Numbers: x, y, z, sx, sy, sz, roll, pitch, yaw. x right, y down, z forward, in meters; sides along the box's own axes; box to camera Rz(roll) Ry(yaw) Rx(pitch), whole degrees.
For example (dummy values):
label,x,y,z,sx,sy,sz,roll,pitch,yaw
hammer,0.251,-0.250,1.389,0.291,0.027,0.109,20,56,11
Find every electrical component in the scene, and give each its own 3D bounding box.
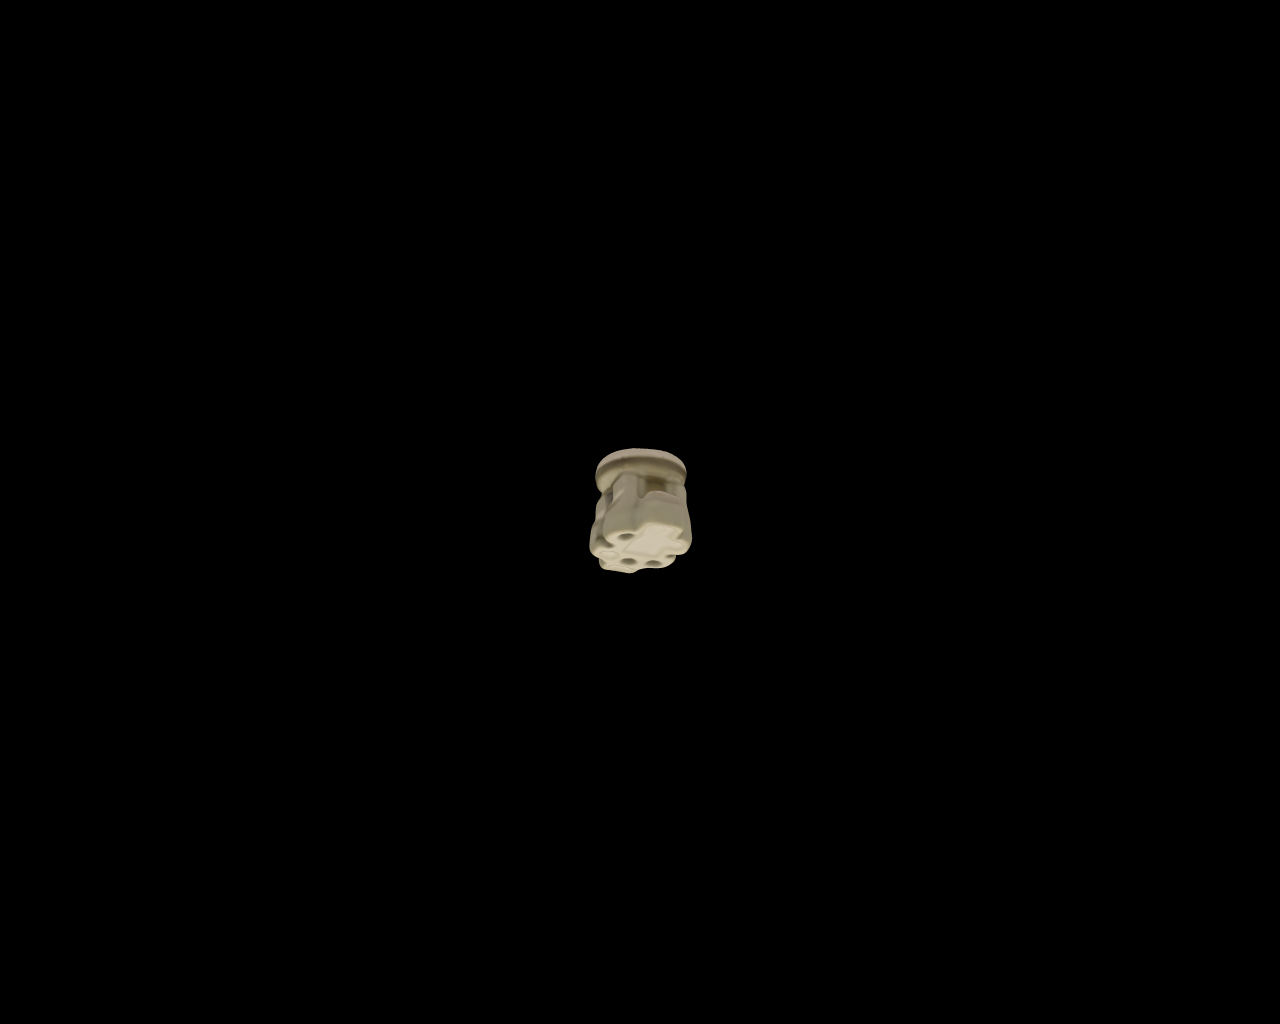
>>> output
label,x,y,z,sx,sy,sz,roll,pitch,yaw
electrical component,0.001,-0.003,0.650,0.058,0.057,0.078,11,-29,-21
